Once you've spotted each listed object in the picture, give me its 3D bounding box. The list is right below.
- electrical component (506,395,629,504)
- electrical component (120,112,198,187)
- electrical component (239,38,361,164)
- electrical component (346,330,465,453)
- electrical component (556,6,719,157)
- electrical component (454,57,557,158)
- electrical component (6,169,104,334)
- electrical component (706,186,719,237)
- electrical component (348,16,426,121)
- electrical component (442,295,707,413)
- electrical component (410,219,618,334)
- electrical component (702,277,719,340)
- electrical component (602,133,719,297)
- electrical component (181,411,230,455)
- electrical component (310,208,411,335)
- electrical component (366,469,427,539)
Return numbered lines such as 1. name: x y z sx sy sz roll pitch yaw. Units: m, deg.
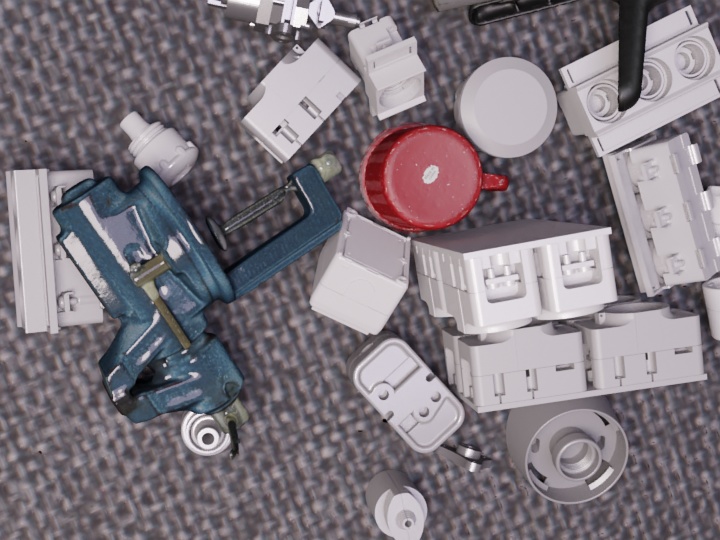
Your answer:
1. electrical component: 0.178 0.147 0.922 0.099 0.064 0.099 -3 109 -7
2. electrical component: -0.162 -0.097 0.850 0.048 0.048 0.062 -44 90 -3
3. electrical component: -0.052 -0.137 0.859 0.056 0.050 0.089 43 88 -10
4. electrical component: 0.035 0.098 0.887 0.054 0.059 0.095 -43 99 -3
5. electrical component: 0.230 -0.155 0.892 0.121 0.063 0.078 -27 98 -5
6. electrical component: 0.117 -0.132 0.884 0.080 0.051 0.080 -1 95 -8
7. electrical component: -0.234 -0.017 0.831 0.063 0.079 0.121 -5 96 -25
8. electrical component: 0.312 -0.040 0.924 0.043 0.043 0.062 10 95 -9
9. electrical component: 0.020 -0.162 0.856 0.042 0.081 0.063 -25 68 -7
10. electrical component: 0.170 0.063 0.880 0.186 0.105 0.060 -7 96 -8
11. electrical component: 0.112 0.002 0.826 0.105 0.186 0.060 -10 96 -8
12. electrical component: 0.327 0.033 0.928 0.055 0.055 0.047 -11 100 -7
13. electrical component: 0.256 -0.049 0.899 0.079 0.063 0.121 -25 101 -46
14. electrical component: -0.122 0.128 0.864 0.043 0.062 0.043 -1 95 -8
15. electrical component: 0.000 0.000 0.864 0.062 0.096 0.061 25 118 -10
16. electrical component: 0.032 0.196 0.883 0.043 0.081 0.043 -1 95 -8
